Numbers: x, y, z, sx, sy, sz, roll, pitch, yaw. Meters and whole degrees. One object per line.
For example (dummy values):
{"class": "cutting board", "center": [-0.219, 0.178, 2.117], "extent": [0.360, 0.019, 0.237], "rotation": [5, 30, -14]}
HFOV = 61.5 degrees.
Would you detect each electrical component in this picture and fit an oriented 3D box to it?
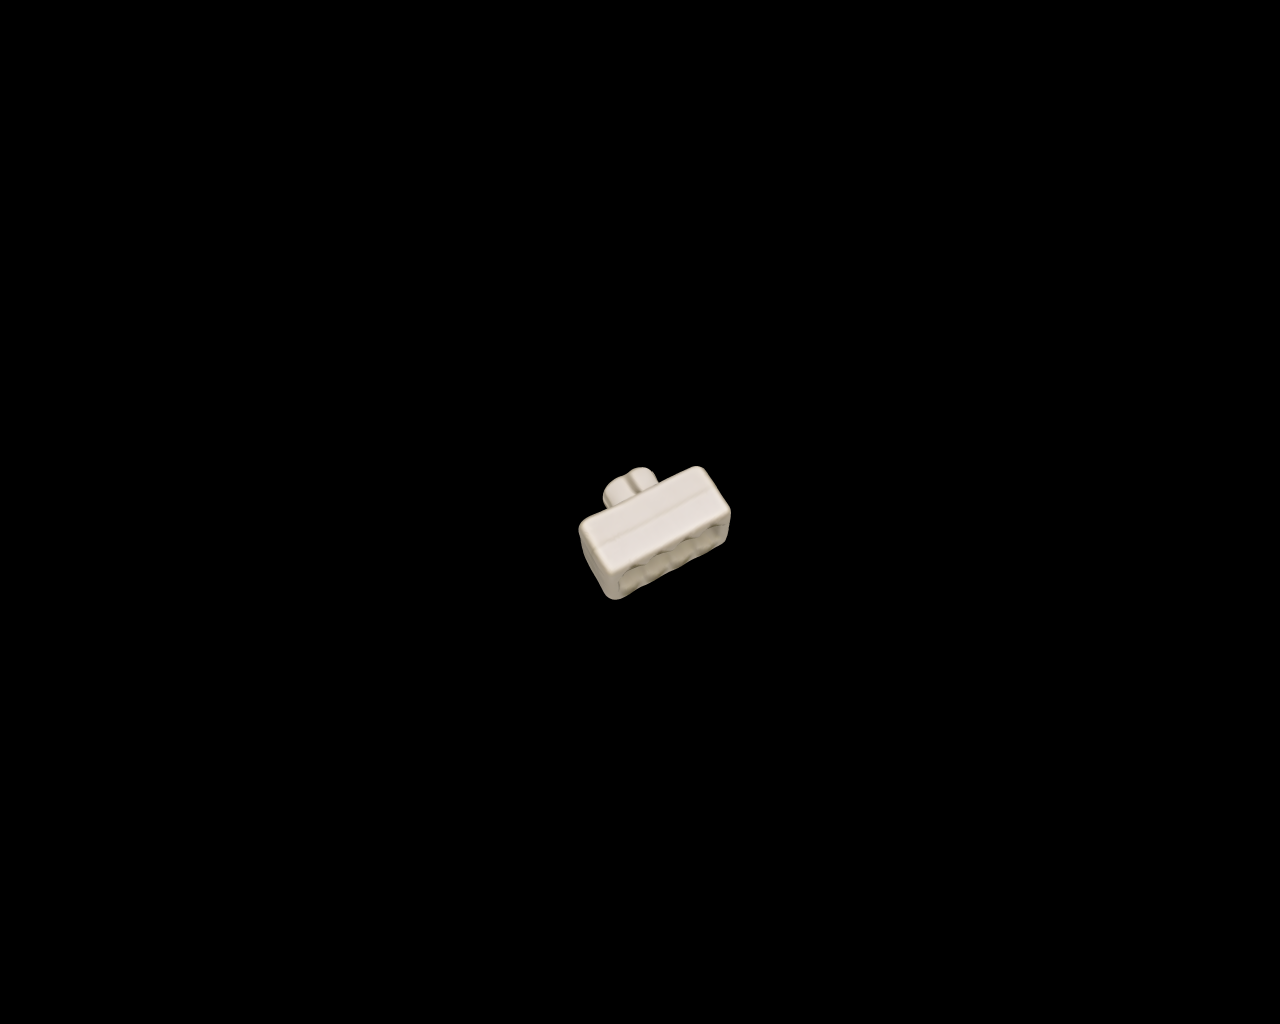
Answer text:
{"class": "electrical component", "center": [0.001, -0.003, 0.650], "extent": [0.083, 0.076, 0.047], "rotation": [-26, -20, -11]}
